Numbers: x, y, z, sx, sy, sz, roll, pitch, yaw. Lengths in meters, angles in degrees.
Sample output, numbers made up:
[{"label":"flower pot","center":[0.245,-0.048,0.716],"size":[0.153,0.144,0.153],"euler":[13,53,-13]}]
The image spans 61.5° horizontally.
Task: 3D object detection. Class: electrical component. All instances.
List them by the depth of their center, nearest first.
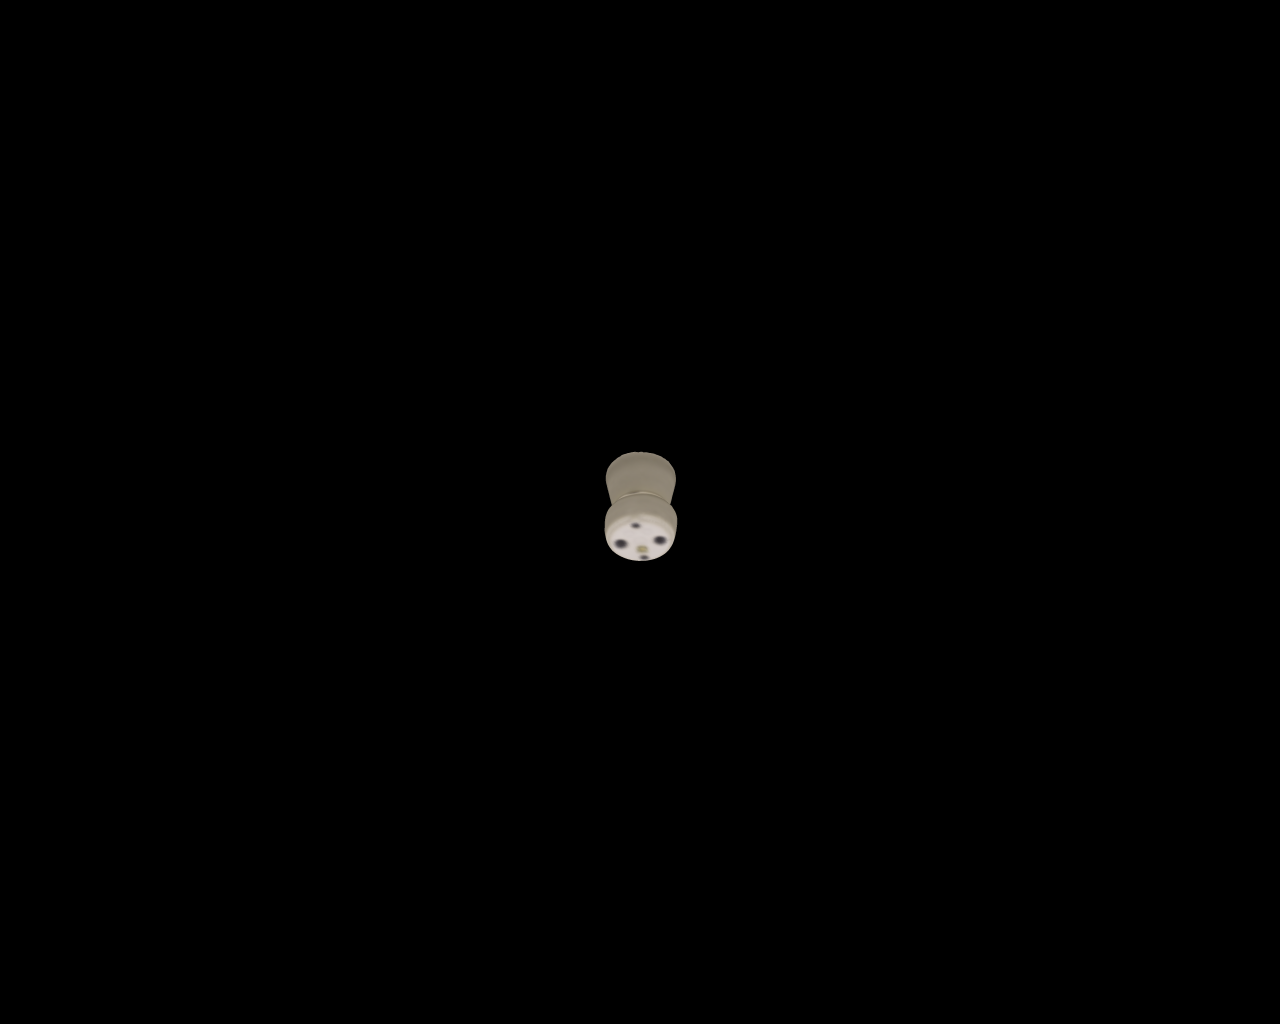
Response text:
[{"label":"electrical component","center":[0.001,-0.003,0.650],"size":[0.045,0.055,0.044],"euler":[0,-43,0]}]
